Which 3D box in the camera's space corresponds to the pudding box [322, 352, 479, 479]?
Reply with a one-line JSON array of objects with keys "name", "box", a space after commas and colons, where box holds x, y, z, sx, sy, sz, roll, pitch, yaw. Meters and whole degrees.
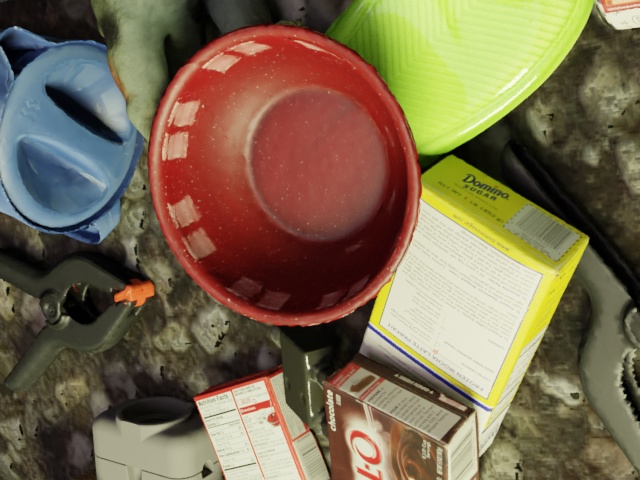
[{"name": "pudding box", "box": [0.049, 0.133, 0.637, 0.090, 0.039, 0.113, 22, 131, 34]}]

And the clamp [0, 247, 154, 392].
[{"name": "clamp", "box": [-0.201, 0.062, 0.836, 0.172, 0.039, 0.120, -1, 104, 34]}]

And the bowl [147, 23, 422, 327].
[{"name": "bowl", "box": [-0.013, -0.037, 0.584, 0.162, 0.055, 0.162, 6, 104, 24]}]

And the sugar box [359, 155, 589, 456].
[{"name": "sugar box", "box": [0.079, 0.047, 0.617, 0.093, 0.048, 0.176, 35, 137, 21]}]

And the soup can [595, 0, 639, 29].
[{"name": "soup can", "box": [0.185, -0.139, 0.505, 0.102, 0.068, 0.068, -2, 102, 35]}]

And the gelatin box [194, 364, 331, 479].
[{"name": "gelatin box", "box": [-0.041, 0.139, 0.756, 0.073, 0.030, 0.089, -22, 89, 37]}]

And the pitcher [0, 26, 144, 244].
[{"name": "pitcher", "box": [-0.254, -0.089, 0.787, 0.243, 0.144, 0.149, 17, 100, 33]}]

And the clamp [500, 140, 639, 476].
[{"name": "clamp", "box": [0.174, 0.036, 0.579, 0.165, 0.036, 0.210, 8, 108, 34]}]

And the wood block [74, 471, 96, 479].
[{"name": "wood block", "box": [-0.156, 0.294, 0.838, 0.090, 0.090, 0.206, -9, 97, 35]}]
